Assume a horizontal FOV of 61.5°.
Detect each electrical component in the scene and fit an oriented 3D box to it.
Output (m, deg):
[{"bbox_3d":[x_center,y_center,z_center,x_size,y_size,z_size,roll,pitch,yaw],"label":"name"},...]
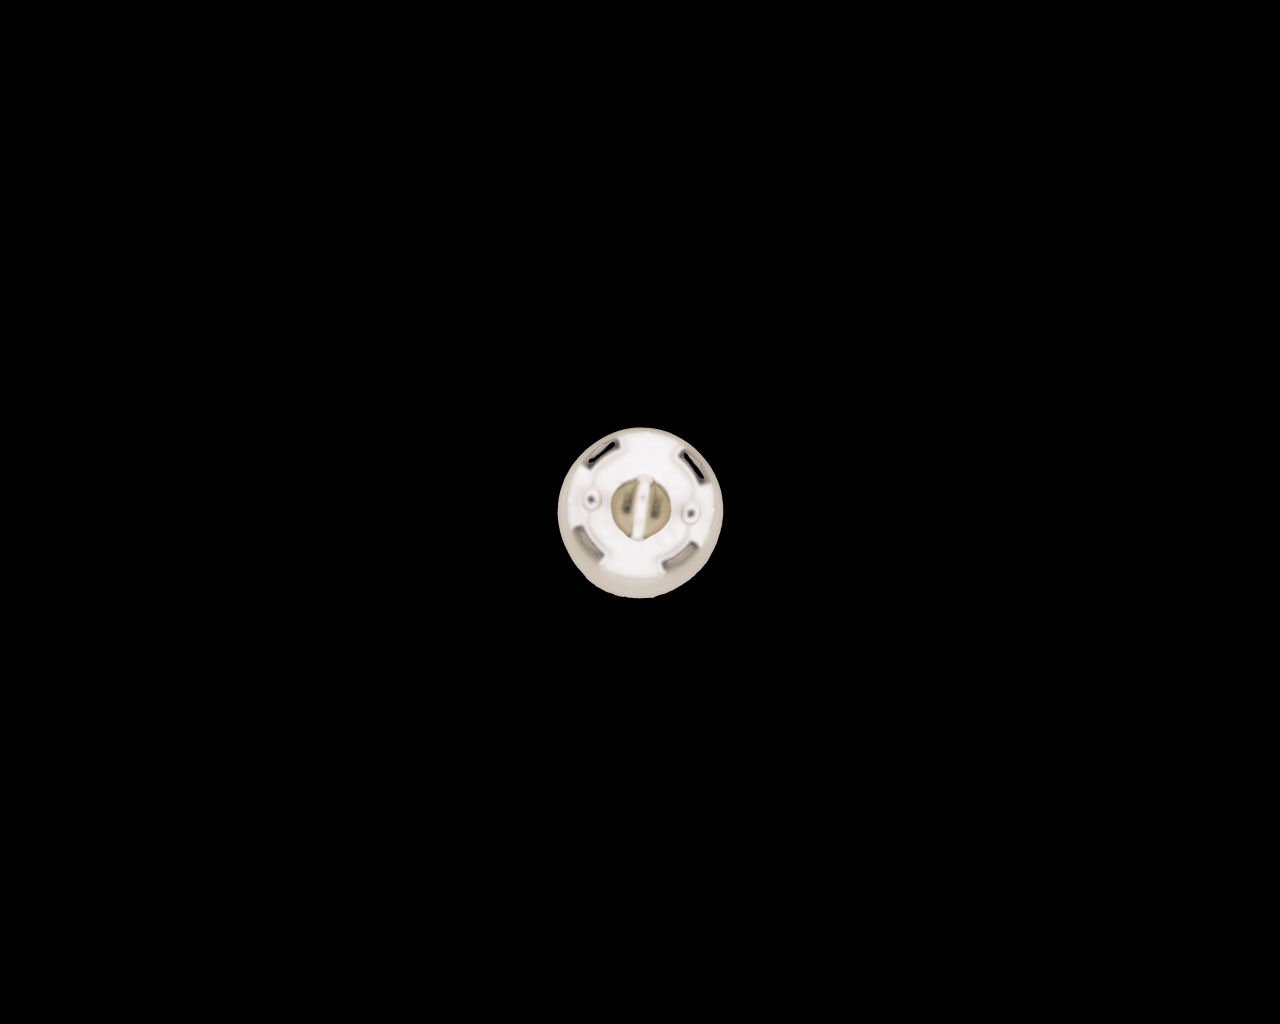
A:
[{"bbox_3d":[0.001,-0.003,0.650,0.099,0.099,0.064,0,12,0],"label":"electrical component"}]
